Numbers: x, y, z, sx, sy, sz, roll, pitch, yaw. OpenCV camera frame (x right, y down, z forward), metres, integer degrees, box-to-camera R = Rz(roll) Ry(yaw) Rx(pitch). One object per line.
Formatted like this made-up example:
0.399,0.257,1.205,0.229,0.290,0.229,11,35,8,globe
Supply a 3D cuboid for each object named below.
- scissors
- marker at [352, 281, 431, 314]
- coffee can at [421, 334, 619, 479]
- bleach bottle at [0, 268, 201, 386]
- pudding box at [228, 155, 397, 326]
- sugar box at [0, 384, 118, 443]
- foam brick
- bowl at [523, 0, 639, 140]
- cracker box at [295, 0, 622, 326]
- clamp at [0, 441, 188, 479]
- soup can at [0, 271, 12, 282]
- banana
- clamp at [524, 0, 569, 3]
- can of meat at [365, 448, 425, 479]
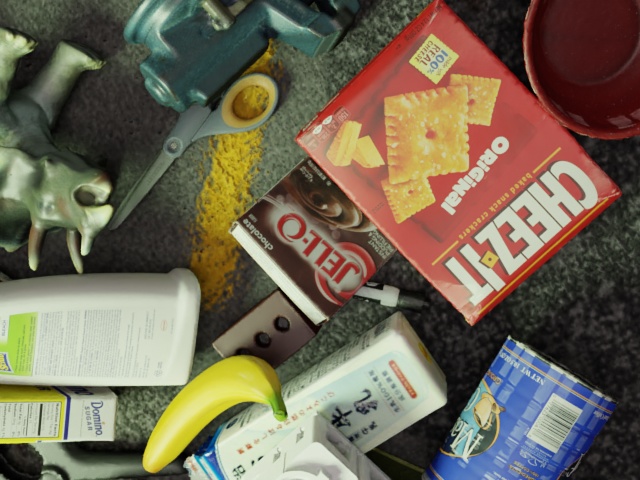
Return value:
-0.104,-0.080,0.921,0.096,0.016,0.202,25,100,3,scissors
0.035,0.043,0.919,0.121,0.020,0.020,12,99,5,marker
0.162,0.162,0.870,0.103,0.103,0.140,31,93,2,coffee can
-0.230,0.069,0.879,0.250,0.068,0.102,4,104,-21,bleach bottle
-0.006,0.001,0.889,0.113,0.039,0.090,46,66,1,pudding box
-0.267,0.139,0.896,0.176,0.093,0.048,1,97,-26,sugar box
-0.045,0.081,0.918,0.078,0.051,0.053,-40,91,11,foam brick
0.225,-0.162,0.834,0.162,0.055,0.162,-3,106,-12,bowl
0.110,-0.063,0.868,0.164,0.072,0.213,-43,92,11,cracker box
-0.230,0.210,0.967,0.210,0.036,0.165,38,100,-3,clamp
-0.304,0.052,0.939,0.102,0.068,0.068,35,101,1,soup can
-0.091,0.138,0.885,0.037,0.069,0.198,32,140,-24,banana
0.124,-0.250,0.857,0.171,0.039,0.120,6,98,2,clamp
0.062,0.239,0.925,0.102,0.057,0.084,24,102,3,can of meat
